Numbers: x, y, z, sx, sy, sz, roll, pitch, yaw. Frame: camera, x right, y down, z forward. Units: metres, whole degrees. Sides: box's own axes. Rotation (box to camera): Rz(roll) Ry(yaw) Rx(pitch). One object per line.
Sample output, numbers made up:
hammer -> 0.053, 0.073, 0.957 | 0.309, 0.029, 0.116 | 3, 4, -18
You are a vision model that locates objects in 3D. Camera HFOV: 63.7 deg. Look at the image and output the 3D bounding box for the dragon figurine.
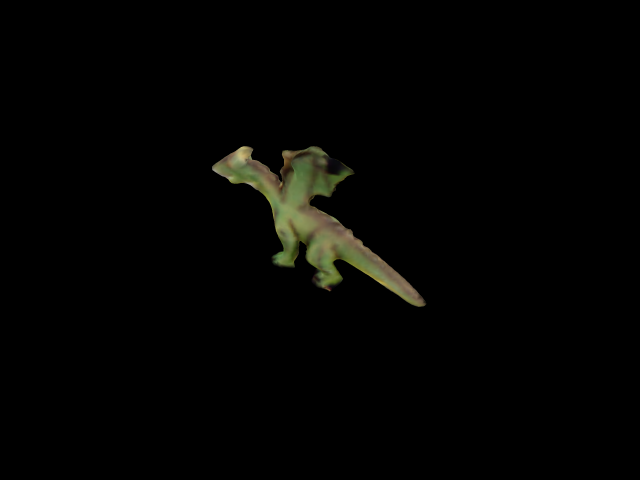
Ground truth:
dragon figurine -> 0.003, -0.043, 0.850 | 0.412, 0.125, 0.237 | 23, -36, 18
